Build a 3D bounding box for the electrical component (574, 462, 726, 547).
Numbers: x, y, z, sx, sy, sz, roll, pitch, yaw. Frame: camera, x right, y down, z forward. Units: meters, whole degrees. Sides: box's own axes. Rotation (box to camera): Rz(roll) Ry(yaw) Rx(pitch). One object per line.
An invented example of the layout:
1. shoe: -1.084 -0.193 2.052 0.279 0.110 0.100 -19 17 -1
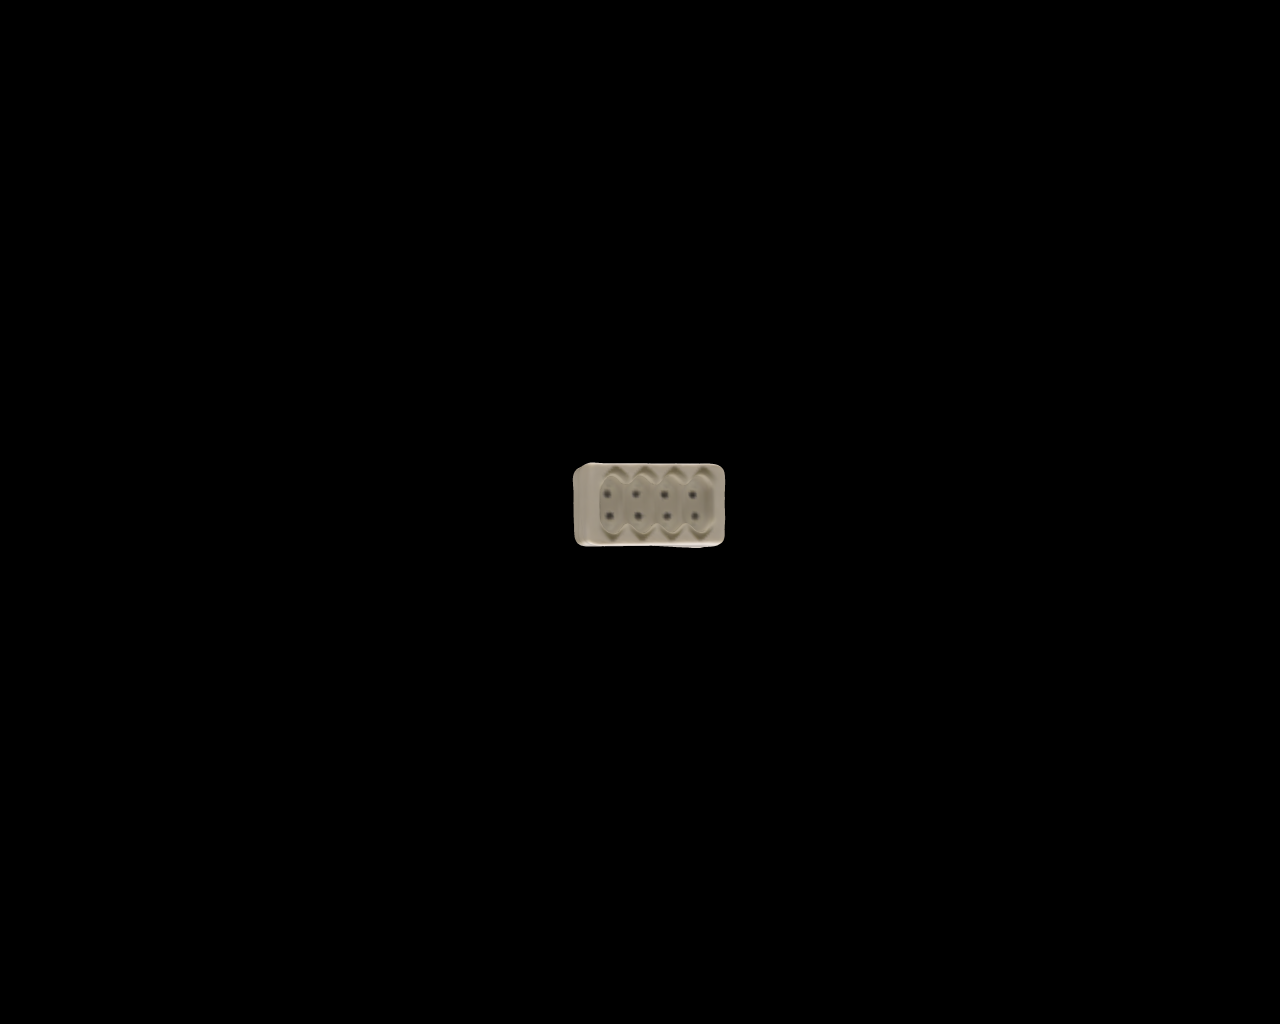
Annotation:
1. electrical component: 0.001 -0.003 0.650 0.083 0.047 0.075 1 -3 -15
